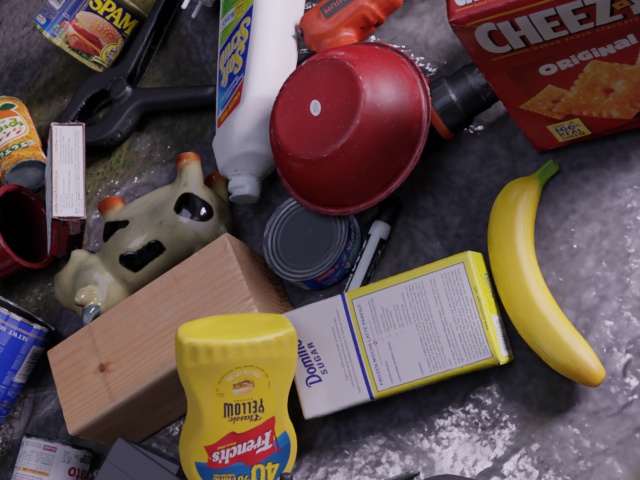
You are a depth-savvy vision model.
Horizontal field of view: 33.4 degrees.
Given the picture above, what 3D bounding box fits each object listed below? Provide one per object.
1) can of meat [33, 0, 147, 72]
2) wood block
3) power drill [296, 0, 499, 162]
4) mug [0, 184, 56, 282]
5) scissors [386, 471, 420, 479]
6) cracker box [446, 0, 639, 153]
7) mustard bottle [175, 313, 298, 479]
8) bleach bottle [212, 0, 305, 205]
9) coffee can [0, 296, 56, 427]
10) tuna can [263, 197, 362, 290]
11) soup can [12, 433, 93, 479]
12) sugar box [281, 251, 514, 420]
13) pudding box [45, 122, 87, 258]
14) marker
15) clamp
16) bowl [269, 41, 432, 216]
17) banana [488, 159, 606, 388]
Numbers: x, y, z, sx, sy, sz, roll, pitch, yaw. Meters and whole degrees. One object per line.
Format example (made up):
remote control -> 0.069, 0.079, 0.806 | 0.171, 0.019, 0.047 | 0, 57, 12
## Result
can of meat -> -0.248, -0.237, 1.151 | 0.084, 0.102, 0.057 | -51, 55, 5
wood block -> -0.130, 0.094, 0.956 | 0.206, 0.090, 0.091 | -32, 59, 14
power drill -> 0.068, -0.159, 0.964 | 0.185, 0.057, 0.188 | -31, 58, 17
mug -> -0.332, -0.008, 1.120 | 0.082, 0.093, 0.117 | -23, 30, 25
scissors -> -0.027, 0.214, 0.856 | 0.202, 0.096, 0.016 | -36, 30, 15
cracker box -> 0.205, -0.153, 0.792 | 0.164, 0.213, 0.072 | -13, 64, 24
mustard bottle -> -0.067, 0.158, 0.875 | 0.058, 0.096, 0.192 | -133, 41, -65
bleach bottle -> -0.060, -0.158, 1.025 | 0.103, 0.068, 0.251 | -23, 58, 52
coffee can -> -0.341, 0.127, 1.054 | 0.103, 0.102, 0.140 | 25, 84, 34
tuna can -> -0.006, 0.001, 0.958 | 0.086, 0.033, 0.086 | -11, 65, 25
soup can -> -0.255, 0.235, 0.983 | 0.069, 0.068, 0.102 | 4, 72, 30
sugar box -> 0.059, 0.080, 0.872 | 0.176, 0.048, 0.093 | -20, 78, 24
pudding box -> -0.258, -0.050, 1.087 | 0.039, 0.090, 0.113 | -1, 64, -18
marker -> 0.043, 0.015, 0.933 | 0.020, 0.020, 0.121 | 18, 80, 33
clamp -> -0.204, -0.165, 1.135 | 0.210, 0.036, 0.164 | -28, 59, 17
bowl -> 0.012, -0.105, 0.916 | 0.162, 0.055, 0.162 | -11, 70, 31
banana -> 0.171, 0.027, 0.845 | 0.070, 0.037, 0.198 | -18, 62, 24
